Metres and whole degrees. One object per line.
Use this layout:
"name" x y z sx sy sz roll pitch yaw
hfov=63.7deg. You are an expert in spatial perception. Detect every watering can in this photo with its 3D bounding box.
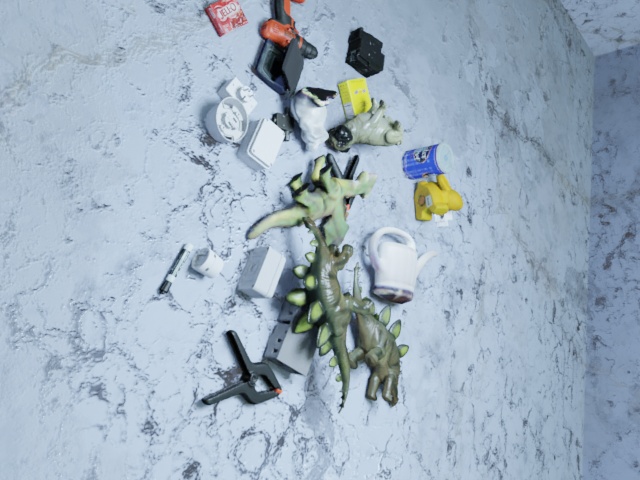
"watering can" 0.262 0.087 1.585 0.345 0.227 0.103 20 -18 -41

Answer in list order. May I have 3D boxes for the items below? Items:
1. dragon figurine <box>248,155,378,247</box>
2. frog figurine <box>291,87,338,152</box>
"dragon figurine" 0.004 -0.069 1.366 0.415 0.238 0.123 -45 32 -21
"frog figurine" -0.027 -0.322 1.374 0.122 0.156 0.141 15 35 -8
